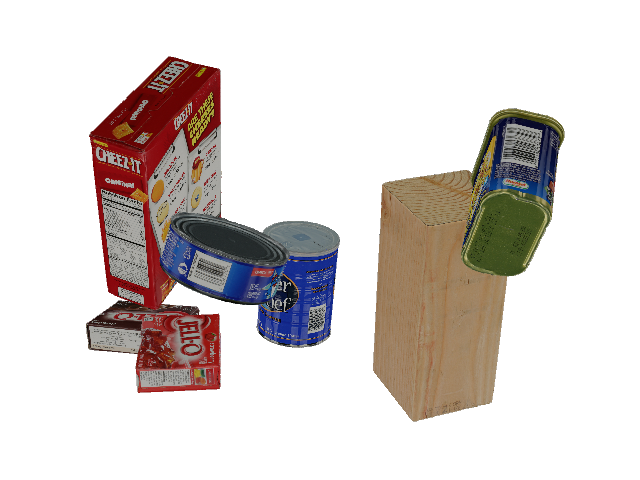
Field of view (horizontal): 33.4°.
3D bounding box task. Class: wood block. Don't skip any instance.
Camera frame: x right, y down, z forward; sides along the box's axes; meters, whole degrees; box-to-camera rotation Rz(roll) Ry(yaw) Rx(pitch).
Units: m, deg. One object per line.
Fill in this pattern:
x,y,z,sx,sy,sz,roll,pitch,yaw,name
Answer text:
0.110,0.051,0.983,0.090,0.206,0.091,-10,31,-20,wood block

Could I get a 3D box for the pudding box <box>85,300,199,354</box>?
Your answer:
-0.215,0.107,1.301,0.114,0.039,0.090,1,15,16,pudding box

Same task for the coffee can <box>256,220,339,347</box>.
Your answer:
-0.031,0.057,1.429,0.103,0.140,0.103,4,24,-2,coffee can

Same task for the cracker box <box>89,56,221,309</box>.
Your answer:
-0.169,-0.061,1.131,0.072,0.214,0.164,16,43,15,cracker box

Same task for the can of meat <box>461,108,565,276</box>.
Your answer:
0.144,-0.033,0.806,0.057,0.084,0.102,14,-37,3,can of meat

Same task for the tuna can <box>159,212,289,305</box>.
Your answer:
-0.067,0.012,0.737,0.086,0.034,0.086,18,14,-5,tuna can

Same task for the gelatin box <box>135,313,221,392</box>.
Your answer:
-0.127,0.100,0.965,0.073,0.030,0.089,-2,28,-3,gelatin box
